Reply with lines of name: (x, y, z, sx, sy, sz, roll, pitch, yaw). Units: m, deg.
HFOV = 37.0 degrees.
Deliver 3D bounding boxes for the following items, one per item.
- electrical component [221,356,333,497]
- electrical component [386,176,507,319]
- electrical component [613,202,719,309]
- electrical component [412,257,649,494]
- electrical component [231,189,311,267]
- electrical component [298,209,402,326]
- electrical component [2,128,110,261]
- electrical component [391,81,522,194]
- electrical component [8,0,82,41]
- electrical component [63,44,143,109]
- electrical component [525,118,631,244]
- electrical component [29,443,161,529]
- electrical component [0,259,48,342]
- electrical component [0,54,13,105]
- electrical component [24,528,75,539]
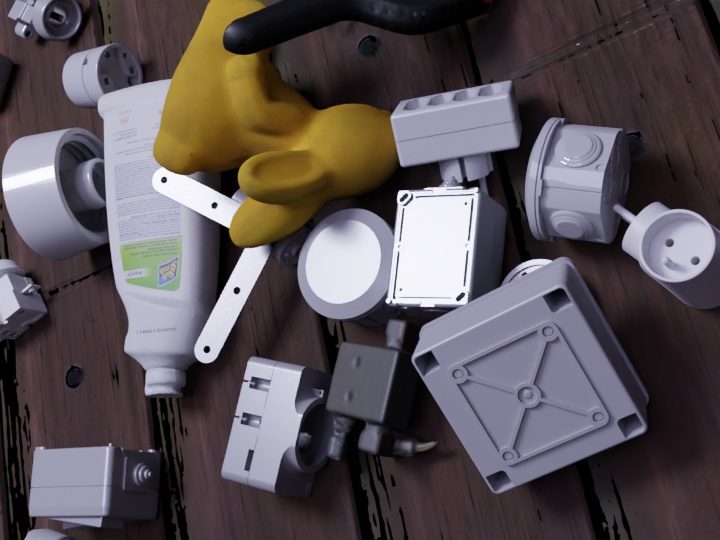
electrical component: (-0.054, 0.113, 0.772, 0.056, 0.050, 0.089, 8, 80, 31)
electrical component: (0.062, -0.015, 0.735, 0.062, 0.061, 0.096, 0, 76, 29)
electrical component: (0.188, -0.016, 0.655, 0.079, 0.077, 0.044, 42, 99, 32)
electrical component: (0.105, 0.065, 0.663, 0.109, 0.056, 0.108, -28, 100, 20)
electrical component: (-0.067, -0.033, 0.827, 0.065, 0.044, 0.044, 43, 99, 26)
electrical component: (0.000, 0.000, 0.773, 0.080, 0.051, 0.080, -8, 72, 28)
electrical component: (-0.238, -0.067, 0.897, 0.060, 0.108, 0.108, -13, 70, 20)
electrical component: (0.072, -0.085, 0.755, 0.083, 0.047, 0.075, -9, 110, 14)
electrical component: (-0.294, -0.243, 1.013, 0.055, 0.048, 0.066, 30, 92, 40)
electrical component: (-0.228, -0.169, 0.949, 0.047, 0.055, 0.055, 0, 76, 33)
electrical component: (0.141, -0.056, 0.693, 0.051, 0.080, 0.080, 9, 81, 26)
electrical component: (-0.200, 0.169, 0.833, 0.096, 0.062, 0.061, -7, 73, 28)
electrical component: (-0.313, 0.025, 0.948, 0.066, 0.048, 0.055, -37, 69, 16)
electrical component: (-0.392, -0.186, 1.047, 0.095, 0.054, 0.059, 10, 81, 31)
electrical component: (-0.238, 0.231, 0.848, 0.062, 0.043, 0.043, 10, 81, 30)
